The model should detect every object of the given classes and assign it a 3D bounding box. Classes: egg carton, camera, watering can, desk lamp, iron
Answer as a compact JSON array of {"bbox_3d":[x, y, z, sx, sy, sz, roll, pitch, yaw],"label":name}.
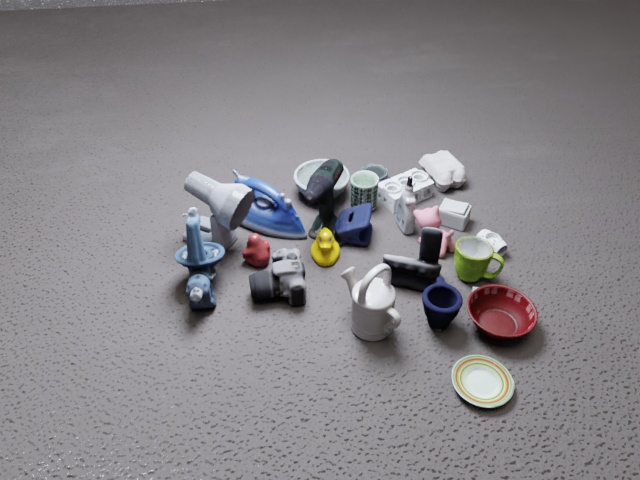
[{"bbox_3d":[0.378,-0.214,1.762,0.107,0.069,0.150,-16,45,-17],"label":"egg carton"},{"bbox_3d":[-0.107,0.087,1.409,0.137,0.101,0.143,-8,43,-8],"label":"camera"},{"bbox_3d":[0.114,0.128,1.294,0.172,0.194,0.101,20,46,21],"label":"watering can"},{"bbox_3d":[-0.271,-0.073,1.502,0.202,0.214,0.118,18,45,19],"label":"desk lamp"},{"bbox_3d":[-0.144,-0.103,1.588,0.257,0.141,0.119,23,47,23],"label":"iron"}]

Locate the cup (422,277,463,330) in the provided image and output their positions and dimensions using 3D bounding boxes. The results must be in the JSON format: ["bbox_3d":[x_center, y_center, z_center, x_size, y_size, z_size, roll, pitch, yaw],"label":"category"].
[{"bbox_3d":[0.280,0.153,1.340,0.091,0.095,0.117,2,42,3],"label":"cup"}]

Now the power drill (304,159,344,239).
[{"bbox_3d":[0.010,-0.105,1.540,0.075,0.208,0.230,11,43,12],"label":"power drill"}]

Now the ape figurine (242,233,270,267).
[{"bbox_3d":[-0.166,0.020,1.490,0.078,0.092,0.076,-15,44,-15],"label":"ape figurine"}]

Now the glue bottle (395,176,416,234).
[{"bbox_3d":[0.239,-0.102,1.562,0.037,0.173,0.078,-10,43,-11],"label":"glue bottle"}]

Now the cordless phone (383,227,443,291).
[{"bbox_3d":[0.231,0.029,1.410,0.147,0.185,0.094,8,43,9],"label":"cordless phone"}]

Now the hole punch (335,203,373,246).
[{"bbox_3d":[0.092,-0.046,1.562,0.101,0.091,0.108,6,43,7],"label":"hole punch"}]

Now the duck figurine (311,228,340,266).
[{"bbox_3d":[0.014,0.005,1.510,0.077,0.086,0.104,0,42,0],"label":"duck figurine"}]

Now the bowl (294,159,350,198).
[{"bbox_3d":[0.005,-0.166,1.707,0.167,0.075,0.167,0,42,0],"label":"bowl"}]

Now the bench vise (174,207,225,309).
[{"bbox_3d":[-0.280,0.044,1.369,0.122,0.220,0.207,-16,45,-16],"label":"bench vise"}]

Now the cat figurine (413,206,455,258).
[{"bbox_3d":[0.307,-0.034,1.528,0.067,0.118,0.127,-28,49,-27],"label":"cat figurine"}]
